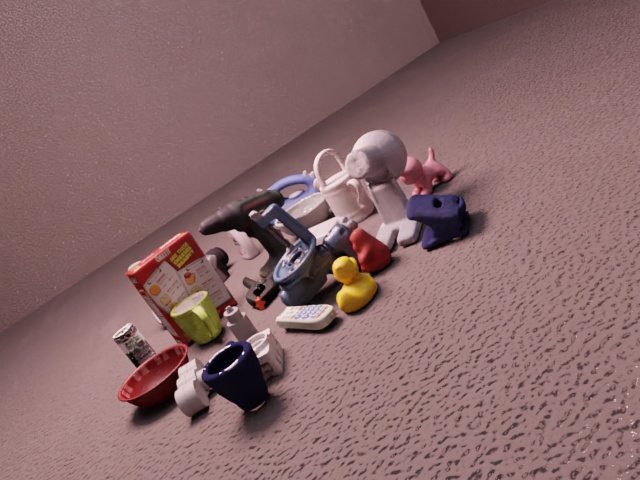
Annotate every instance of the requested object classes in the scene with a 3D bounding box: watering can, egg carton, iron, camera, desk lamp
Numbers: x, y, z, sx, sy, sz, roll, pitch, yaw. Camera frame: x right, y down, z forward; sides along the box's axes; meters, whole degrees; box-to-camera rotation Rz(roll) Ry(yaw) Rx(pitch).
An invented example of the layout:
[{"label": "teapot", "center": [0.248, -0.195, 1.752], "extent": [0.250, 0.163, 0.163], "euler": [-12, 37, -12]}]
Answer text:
[{"label": "watering can", "center": [0.044, -0.137, 1.447], "extent": [0.172, 0.194, 0.101], "euler": [-16, 23, 41]}, {"label": "egg carton", "center": [0.012, 0.005, 1.322], "extent": [0.150, 0.069, 0.107], "euler": [-24, 19, 23]}, {"label": "iron", "center": [-0.063, -0.139, 1.723], "extent": [0.257, 0.142, 0.119], "euler": [-24, 19, 22]}, {"label": "camera", "center": [-0.322, 0.071, 1.652], "extent": [0.142, 0.101, 0.137], "euler": [-14, 25, 45]}, {"label": "desk lamp", "center": [0.132, -0.113, 1.201], "extent": [0.117, 0.214, 0.203], "euler": [-23, 19, 26]}]

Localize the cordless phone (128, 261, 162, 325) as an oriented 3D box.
[{"label": "cordless phone", "center": [-0.406, 0.119, 1.516], "extent": [0.148, 0.185, 0.094], "euler": [-34, 18, -8]}]

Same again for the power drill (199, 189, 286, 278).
[{"label": "power drill", "center": [-0.162, -0.015, 1.434], "extent": [0.230, 0.209, 0.075], "euler": [-40, 19, -26]}]

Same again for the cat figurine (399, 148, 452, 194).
[{"label": "cat figurine", "center": [0.230, -0.165, 1.341], "extent": [0.128, 0.118, 0.067], "euler": [-37, 18, -17]}]

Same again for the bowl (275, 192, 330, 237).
[{"label": "bowl", "center": [-0.036, -0.058, 1.568], "extent": [0.167, 0.075, 0.167], "euler": [-28, 17, 10]}]

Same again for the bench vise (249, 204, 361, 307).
[{"label": "bench vise", "center": [-0.033, 0.002, 1.153], "extent": [0.208, 0.220, 0.121], "euler": [-40, 19, -26]}]

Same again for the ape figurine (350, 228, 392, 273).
[{"label": "ape figurine", "center": [0.091, 0.017, 1.117], "extent": [0.076, 0.092, 0.078], "euler": [-18, 22, 37]}]

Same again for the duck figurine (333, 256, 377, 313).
[{"label": "duck figurine", "center": [0.053, 0.073, 1.037], "extent": [0.077, 0.086, 0.105], "euler": [-22, 20, 28]}]

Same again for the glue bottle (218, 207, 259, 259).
[{"label": "glue bottle", "center": [-0.244, -0.022, 1.653], "extent": [0.037, 0.173, 0.078], "euler": [-40, 20, -26]}]

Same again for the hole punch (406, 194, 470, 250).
[{"label": "hole punch", "center": [0.224, -0.051, 1.082], "extent": [0.101, 0.091, 0.109], "euler": [-23, 19, 24]}]

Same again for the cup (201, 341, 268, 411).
[{"label": "cup", "center": [-0.128, 0.220, 0.922], "extent": [0.091, 0.095, 0.117], "euler": [-31, 17, 2]}]
